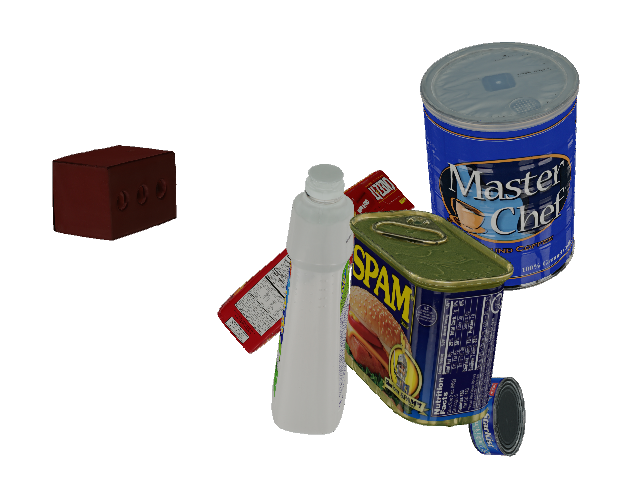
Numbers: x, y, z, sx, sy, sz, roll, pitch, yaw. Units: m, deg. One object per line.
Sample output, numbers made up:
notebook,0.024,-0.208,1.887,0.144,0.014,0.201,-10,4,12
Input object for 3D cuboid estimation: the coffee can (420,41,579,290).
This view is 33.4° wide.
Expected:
coffee can,0.125,-0.051,0.739,0.103,0.140,0.103,-6,39,5

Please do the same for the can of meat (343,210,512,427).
can of meat,0.053,0.040,0.568,0.057,0.084,0.102,-5,22,-23

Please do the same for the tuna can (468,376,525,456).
tuna can,0.193,0.192,1.169,0.034,0.086,0.086,-4,-2,32

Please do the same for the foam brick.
foam brick,-0.146,-0.036,0.761,0.051,0.053,0.078,10,18,27

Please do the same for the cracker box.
cracker box,-0.007,0.022,1.259,0.214,0.072,0.164,-44,-3,30

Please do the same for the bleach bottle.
bleach bottle,-0.003,0.045,0.912,0.068,0.251,0.102,6,35,2
